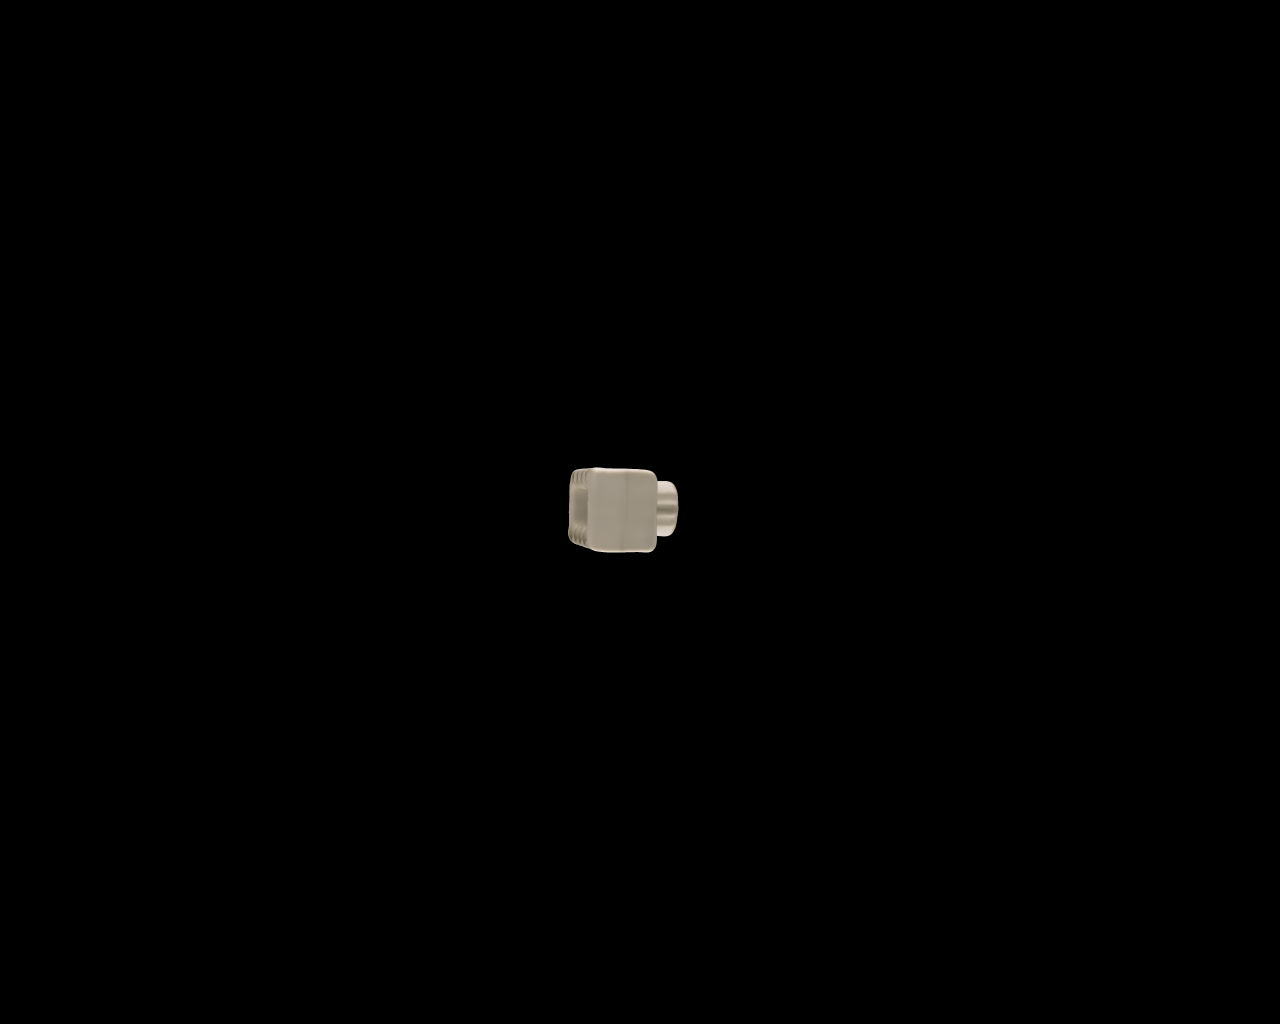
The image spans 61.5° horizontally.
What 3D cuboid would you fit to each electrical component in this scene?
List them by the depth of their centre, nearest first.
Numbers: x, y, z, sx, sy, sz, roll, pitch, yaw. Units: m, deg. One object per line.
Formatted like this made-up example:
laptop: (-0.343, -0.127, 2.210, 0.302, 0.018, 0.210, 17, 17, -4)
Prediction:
electrical component: (0.001, -0.003, 0.650, 0.076, 0.047, 0.083, -1, 3, -11)
